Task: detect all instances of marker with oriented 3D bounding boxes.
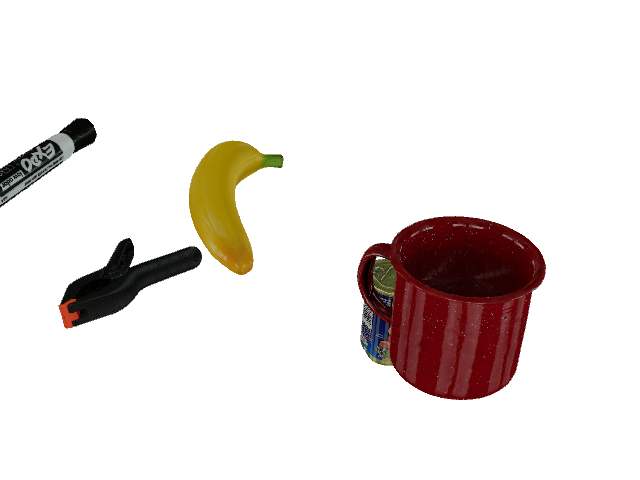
[{"bbox_3d":[-0.175,-0.047,0.654,0.020,0.020,0.121,0,28,26],"label":"marker"}]

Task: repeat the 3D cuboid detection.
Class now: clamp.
[{"bbox_3d":[-0.212,0.044,1.172,0.120,0.039,0.171,-4,27,30],"label":"clamp"}]

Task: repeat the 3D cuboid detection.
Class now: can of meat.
[{"bbox_3d":[0.089,0.063,0.992,0.102,0.084,0.057,-8,33,-19],"label":"can of meat"}]

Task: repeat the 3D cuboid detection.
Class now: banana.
[{"bbox_3d":[-0.075,-0.038,0.884,0.069,0.037,0.197,10,32,1],"label":"banana"}]

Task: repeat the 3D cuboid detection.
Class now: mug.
[{"bbox_3d":[0.075,0.040,0.660,0.117,0.081,0.093,18,36,22],"label":"mug"}]
